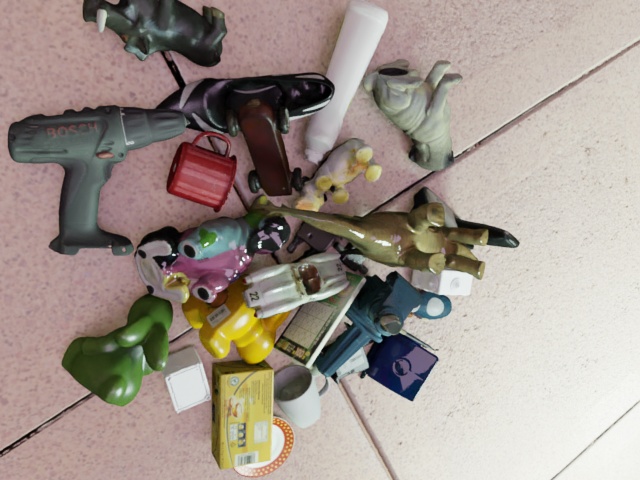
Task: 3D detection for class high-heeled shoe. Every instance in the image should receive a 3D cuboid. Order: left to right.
[{"bbox_3d":[-0.104,-0.199,0.781,0.249,0.145,0.086,-18,111,-23],"label":"high-heeled shoe"}]

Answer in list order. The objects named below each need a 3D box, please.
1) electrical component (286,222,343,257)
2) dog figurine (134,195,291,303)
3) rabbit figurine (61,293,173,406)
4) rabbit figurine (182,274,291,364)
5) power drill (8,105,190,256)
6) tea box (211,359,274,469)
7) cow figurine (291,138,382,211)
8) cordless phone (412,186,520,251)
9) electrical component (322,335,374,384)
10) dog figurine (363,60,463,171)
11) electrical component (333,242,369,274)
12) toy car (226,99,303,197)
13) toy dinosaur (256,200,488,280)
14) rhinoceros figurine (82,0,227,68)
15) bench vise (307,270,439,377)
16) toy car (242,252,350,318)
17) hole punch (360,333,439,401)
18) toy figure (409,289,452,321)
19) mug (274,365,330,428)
[{"bbox_3d":[-0.002,-0.004,0.950,0.078,0.045,0.102,32,87,-1],"label":"electrical component"},{"bbox_3d":[-0.155,0.005,0.848,0.219,0.192,0.108,-39,121,-51],"label":"dog figurine"},{"bbox_3d":[-0.287,0.150,0.807,0.121,0.159,0.170,38,71,-20],"label":"rabbit figurine"},{"bbox_3d":[-0.126,0.135,0.906,0.162,0.122,0.173,-44,133,-19],"label":"rabbit figurine"},{"bbox_3d":[-0.300,-0.082,0.750,0.232,0.086,0.207,-1,111,-19],"label":"power drill"},{"bbox_3d":[-0.137,0.300,0.942,0.098,0.068,0.169,1,94,-24],"label":"tea box"},{"bbox_3d":[0.016,-0.106,0.908,0.167,0.098,0.068,-35,124,8],"label":"cow figurine"},{"bbox_3d":[0.262,-0.027,0.986,0.146,0.184,0.088,37,79,-30],"label":"cordless phone"},{"bbox_3d":[0.064,0.217,1.044,0.119,0.048,0.074,-21,113,-17],"label":"electrical component"},{"bbox_3d":[0.158,-0.206,0.945,0.172,0.121,0.190,5,125,6],"label":"dog figurine"},{"bbox_3d":[0.068,0.022,1.002,0.094,0.021,0.063,43,84,-29],"label":"electrical component"},{"bbox_3d":[-0.079,-0.134,0.816,0.089,0.053,0.202,-6,149,6],"label":"toy car"},{"bbox_3d":[0.121,-0.001,0.878,0.471,0.199,0.105,19,78,-42],"label":"toy dinosaur"},{"bbox_3d":[-0.223,-0.299,0.741,0.190,0.073,0.112,11,111,-30],"label":"rhinoceros figurine"},{"bbox_3d":[0.069,0.156,0.938,0.128,0.224,0.240,41,95,-24],"label":"bench vise"},{"bbox_3d":[-0.036,0.069,0.860,0.202,0.056,0.073,-14,81,-42],"label":"toy car"},{"bbox_3d":[0.160,0.246,1.078,0.115,0.092,0.142,30,94,-26],"label":"hole punch"},{"bbox_3d":[0.193,0.125,1.076,0.154,0.058,0.064,9,63,-27],"label":"toy figure"},{"bbox_3d":[-0.030,0.291,1.006,0.109,0.081,0.107,-32,128,-21],"label":"mug"}]
